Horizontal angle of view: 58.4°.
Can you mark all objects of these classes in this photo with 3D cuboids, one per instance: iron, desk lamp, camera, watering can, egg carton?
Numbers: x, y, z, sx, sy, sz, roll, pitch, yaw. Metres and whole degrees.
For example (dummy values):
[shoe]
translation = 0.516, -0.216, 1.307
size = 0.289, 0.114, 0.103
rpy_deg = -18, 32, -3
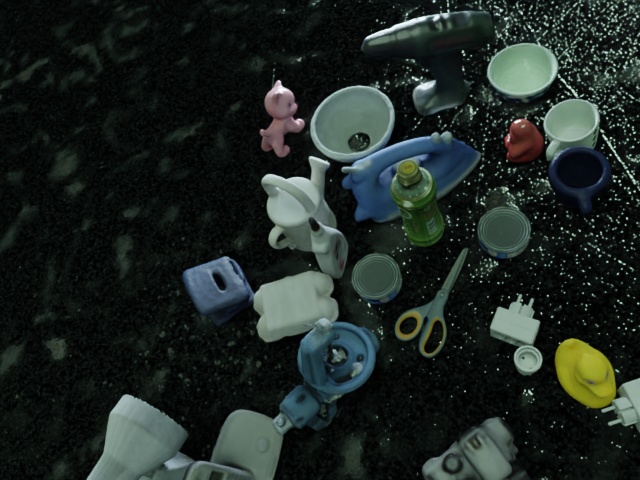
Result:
[iron]
translation = 0.161, -0.135, 1.018
size = 0.258, 0.142, 0.118
rpy_deg = -23, 61, 6
[desk lamp]
translation = -0.274, 0.359, 0.886
size = 0.117, 0.214, 0.203
rpy_deg = 16, 72, 24
[camera]
translation = 0.235, 0.339, 0.800
size = 0.143, 0.101, 0.136
rpy_deg = -37, 61, -1
[watering can]
translation = -0.041, -0.068, 1.021
size = 0.100, 0.194, 0.173
rpy_deg = 4, 67, 19
[egg carton]
translation = -0.043, 0.117, 1.007
size = 0.150, 0.069, 0.107
rpy_deg = -18, 62, 9

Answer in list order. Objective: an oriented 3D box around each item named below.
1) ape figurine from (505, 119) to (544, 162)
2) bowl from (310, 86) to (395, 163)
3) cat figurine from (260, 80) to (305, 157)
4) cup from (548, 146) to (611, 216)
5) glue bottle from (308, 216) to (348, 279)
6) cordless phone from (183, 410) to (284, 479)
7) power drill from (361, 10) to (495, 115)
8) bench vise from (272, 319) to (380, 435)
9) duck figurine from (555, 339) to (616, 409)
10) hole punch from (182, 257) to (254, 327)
[ape figurine]
translation = 0.355, -0.181, 1.007
size = 0.076, 0.092, 0.078
rpy_deg = 28, 77, 27
[bowl]
translation = 0.070, -0.213, 1.121
size = 0.167, 0.075, 0.167
rpy_deg = -7, 64, 15
[cat figurine]
translation = -0.086, -0.253, 1.164
size = 0.067, 0.118, 0.128
rpy_deg = 19, 73, 24
[cup]
translation = 0.423, -0.081, 0.937
size = 0.091, 0.095, 0.118
rpy_deg = -7, 64, 15
[glue bottle]
translation = 0.009, 0.004, 0.984
size = 0.037, 0.173, 0.078
rpy_deg = 1, 66, 18
[cordless phone]
translation = -0.135, 0.331, 0.871
size = 0.094, 0.185, 0.147
rpy_deg = 6, 68, 20
[power drill]
translation = 0.205, -0.327, 1.054
size = 0.229, 0.209, 0.075
rpy_deg = -17, 62, 9
[bench vise]
translation = 0.006, 0.207, 0.864
size = 0.121, 0.220, 0.207
rpy_deg = 17, 72, 24
[duck figurine]
translation = 0.387, 0.188, 0.830
size = 0.077, 0.086, 0.104
rpy_deg = -27, 61, 4
[hole punch]
translation = -0.186, 0.086, 1.054
size = 0.101, 0.091, 0.108
rpy_deg = -35, 61, 0
